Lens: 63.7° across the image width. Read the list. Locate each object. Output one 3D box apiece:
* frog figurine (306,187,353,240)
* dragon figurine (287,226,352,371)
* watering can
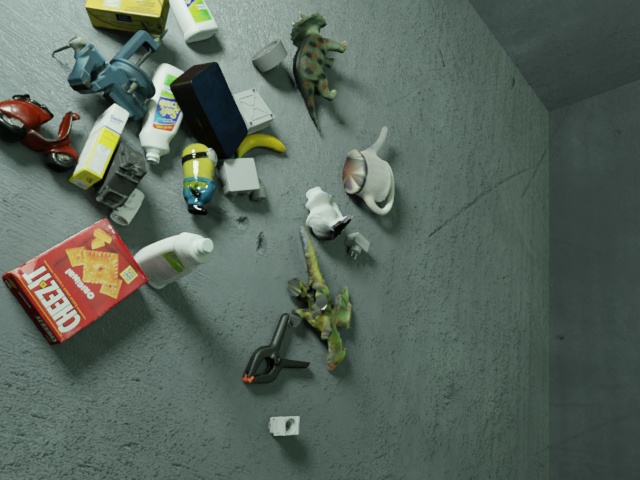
[{"bbox_3d":[0.005,-0.079,1.578,0.161,0.120,0.139,40,51,17],"label":"frog figurine"},{"bbox_3d":[0.019,0.173,1.514,0.241,0.121,0.415,21,64,-60],"label":"dragon figurine"},{"bbox_3d":[0.175,-0.256,1.783,0.223,0.103,0.352,13,68,-42],"label":"watering can"}]
